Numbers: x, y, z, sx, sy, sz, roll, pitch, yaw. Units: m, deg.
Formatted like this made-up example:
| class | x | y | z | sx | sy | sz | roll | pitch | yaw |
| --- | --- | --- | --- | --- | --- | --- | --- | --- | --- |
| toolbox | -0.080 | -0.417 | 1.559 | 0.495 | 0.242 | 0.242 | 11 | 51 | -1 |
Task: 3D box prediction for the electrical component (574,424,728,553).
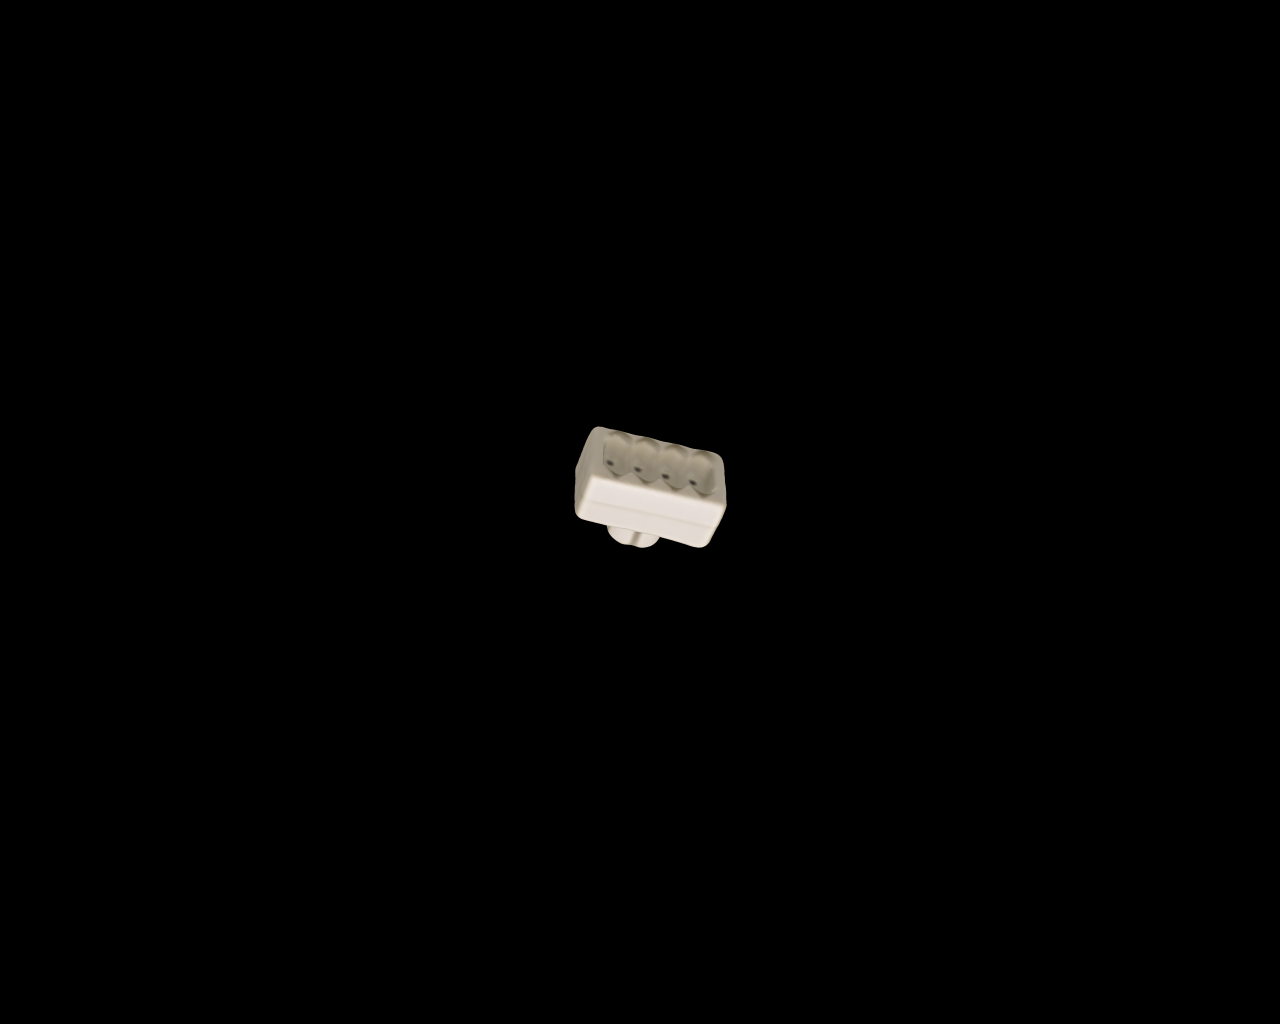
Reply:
| class | x | y | z | sx | sy | sz | roll | pitch | yaw |
| --- | --- | --- | --- | --- | --- | --- | --- | --- | --- |
| electrical component | 0.001 | -0.003 | 0.650 | 0.083 | 0.047 | 0.075 | 13 | -47 | -12 |
